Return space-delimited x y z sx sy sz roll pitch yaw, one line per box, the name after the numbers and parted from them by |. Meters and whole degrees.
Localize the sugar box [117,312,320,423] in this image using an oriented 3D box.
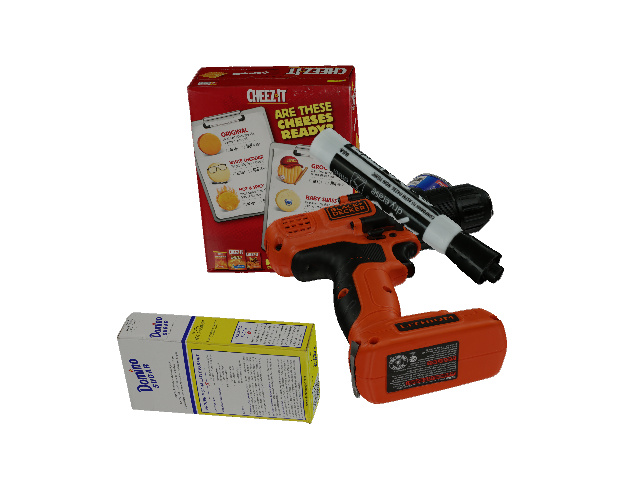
-0.092 0.116 0.982 0.176 0.093 0.048 5 36 11 | sugar box

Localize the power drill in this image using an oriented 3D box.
0.065 0.028 0.780 0.184 0.057 0.188 -13 36 -9 | power drill

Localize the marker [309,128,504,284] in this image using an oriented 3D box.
0.044 -0.017 0.545 0.121 0.020 0.020 39 16 22 | marker

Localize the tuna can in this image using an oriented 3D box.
0.127 -0.032 1.228 0.033 0.086 0.086 -38 22 -31 | tuna can

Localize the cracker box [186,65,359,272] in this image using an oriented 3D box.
-0.042 -0.072 1.108 0.164 0.214 0.072 0 29 6 | cracker box
